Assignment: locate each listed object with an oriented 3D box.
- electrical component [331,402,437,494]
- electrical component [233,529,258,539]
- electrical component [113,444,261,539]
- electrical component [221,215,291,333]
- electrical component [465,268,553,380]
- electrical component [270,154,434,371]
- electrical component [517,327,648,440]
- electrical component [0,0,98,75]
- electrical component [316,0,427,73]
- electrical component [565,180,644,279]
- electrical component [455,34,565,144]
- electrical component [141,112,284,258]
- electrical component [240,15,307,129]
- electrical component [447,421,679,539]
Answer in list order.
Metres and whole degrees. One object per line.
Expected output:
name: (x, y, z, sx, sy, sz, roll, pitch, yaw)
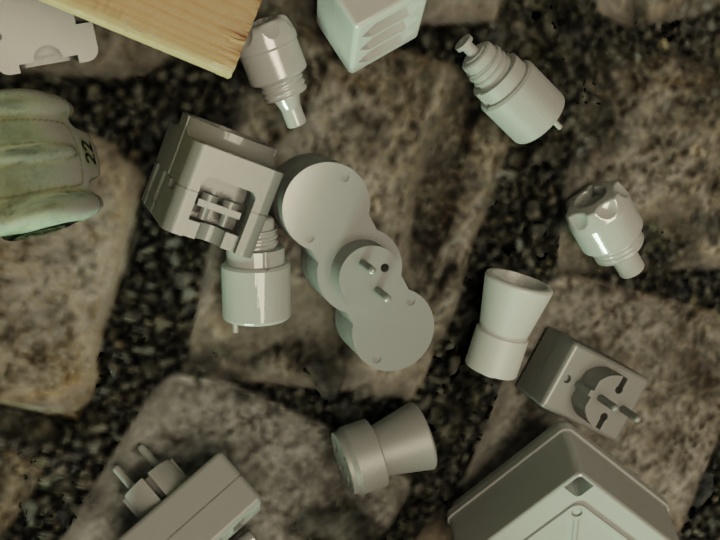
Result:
electrical component: (0.015, 0.112, 0.673, 0.055, 0.045, 0.045, -18, 109, -13)
electrical component: (-0.090, 0.183, 0.663, 0.061, 0.035, 0.035, -36, 112, -9)
electrical component: (-0.113, 0.137, 0.633, 0.083, 0.047, 0.075, -40, 79, -16)
electrical component: (-0.060, -0.003, 0.621, 0.040, 0.040, 0.078, -4, 105, -17)
electrical component: (0.092, 0.036, 0.682, 0.044, 0.044, 0.065, 11, 105, -21)
electrical component: (0.000, 0.000, 0.624, 0.052, 0.074, 0.138, -32, 111, -8)
electrical component: (0.152, 0.079, 0.693, 0.066, 0.077, 0.047, 26, 94, -22)
electrical component: (-0.167, -0.148, 0.540, 0.050, 0.056, 0.089, -13, 107, -15)
electrical component: (-0.004, -0.161, 0.591, 0.047, 0.065, 0.076, -31, 82, -9)
electrical component: (0.161, -0.023, 0.688, 0.043, 0.043, 0.062, -38, 114, -6)
electrical component: (0.087, -0.110, 0.643, 0.078, 0.040, 0.040, 40, 89, -23)
electrical component: (-0.080, -0.049, 0.576, 0.050, 0.089, 0.055, 19, 97, -22)
electrical component: (-0.046, -0.109, 0.602, 0.035, 0.035, 0.061, -25, 112, -11)
electrical component: (0.132, 0.170, 0.702, 0.109, 0.056, 0.109, 38, 113, -23)
